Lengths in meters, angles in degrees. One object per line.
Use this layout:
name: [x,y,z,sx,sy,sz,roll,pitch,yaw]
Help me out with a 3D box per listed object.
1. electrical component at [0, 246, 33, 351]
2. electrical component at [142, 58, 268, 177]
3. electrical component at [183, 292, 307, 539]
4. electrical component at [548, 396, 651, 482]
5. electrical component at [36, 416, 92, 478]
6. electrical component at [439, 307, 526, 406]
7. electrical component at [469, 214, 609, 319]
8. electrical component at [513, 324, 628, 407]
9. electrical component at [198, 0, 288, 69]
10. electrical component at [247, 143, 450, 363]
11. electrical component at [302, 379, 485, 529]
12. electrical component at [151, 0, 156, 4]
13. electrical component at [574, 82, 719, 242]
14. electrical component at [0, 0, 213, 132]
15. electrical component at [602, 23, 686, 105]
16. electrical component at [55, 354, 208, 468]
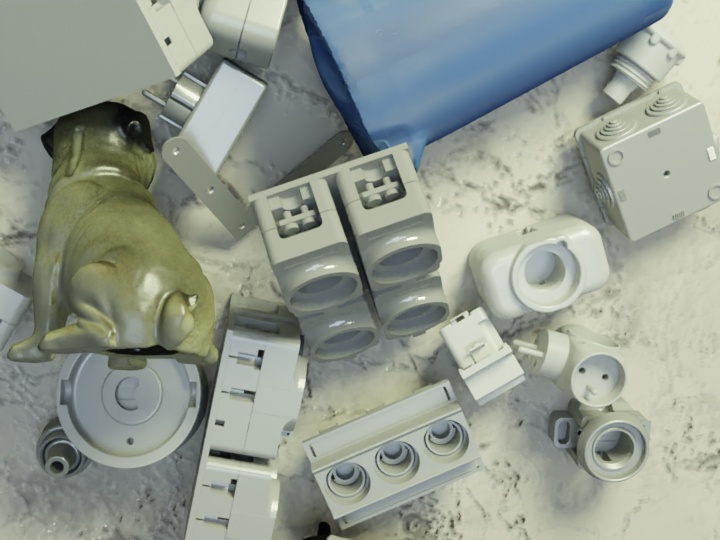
electrical component: [-0.286,0.009,0.789,0.089,0.050,0.055,31,99,-11]
electrical component: [-0.119,-0.117,0.777,0.076,0.047,0.083,30,99,-11]
electrical component: [-0.086,0.123,0.806,0.060,0.105,0.186,11,102,-7]
electrical component: [0.197,0.134,0.859,0.078,0.057,0.058,1,103,-5]
electrical component: [-0.225,0.138,0.818,0.043,0.062,0.043,-1,103,-5]
electrical component: [0.093,0.065,0.826,0.042,0.081,0.063,-31,75,2]
electrical component: [0.137,-0.002,0.821,0.095,0.059,0.053,-18,104,-1]
electrical component: [0.157,0.068,0.829,0.079,0.077,0.044,16,101,-8]
electrical component: [-0.079,-0.196,0.746,0.059,0.054,0.095,15,77,-8]
electrical component: [0.000,0.000,0.745,0.105,0.186,0.060,-19,65,-1]
electrical component: [0.025,0.139,0.841,0.121,0.063,0.078,-23,104,0]
electrical component: [-0.150,-0.206,0.751,0.047,0.055,0.055,11,102,-4]
electrical component: [0.220,-0.079,0.807,0.100,0.048,0.099,-26,117,1]
electrical component: [-0.184,-0.161,0.716,0.150,0.061,0.089,-11,118,31]
electrical component: [0.207,-0.153,0.801,0.048,0.048,0.062,35,105,-12]
electrical component: [-0.166,0.093,0.810,0.108,0.060,0.108,-1,82,4]
